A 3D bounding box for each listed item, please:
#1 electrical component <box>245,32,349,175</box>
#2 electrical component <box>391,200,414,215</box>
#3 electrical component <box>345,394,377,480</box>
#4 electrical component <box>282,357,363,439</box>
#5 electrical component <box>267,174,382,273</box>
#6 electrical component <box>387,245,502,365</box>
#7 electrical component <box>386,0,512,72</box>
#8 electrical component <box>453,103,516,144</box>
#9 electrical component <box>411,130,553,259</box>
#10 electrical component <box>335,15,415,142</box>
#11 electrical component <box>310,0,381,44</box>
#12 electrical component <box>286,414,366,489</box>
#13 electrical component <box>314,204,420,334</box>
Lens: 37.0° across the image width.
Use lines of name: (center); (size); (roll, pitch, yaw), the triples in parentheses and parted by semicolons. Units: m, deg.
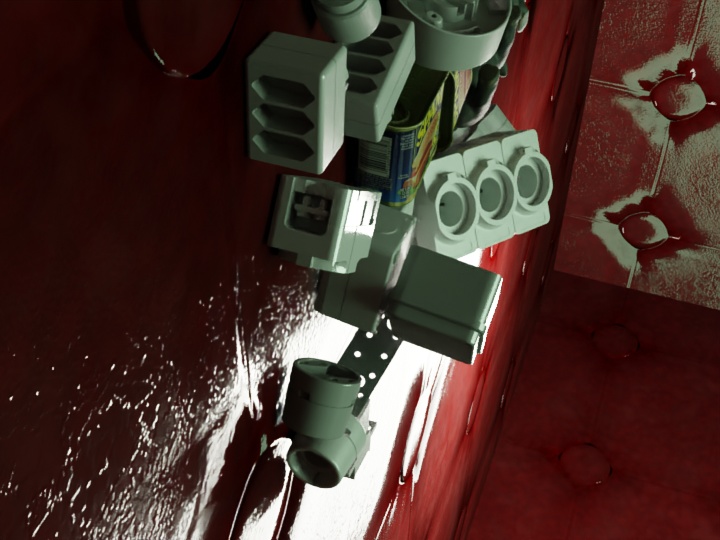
electrical component: (-0.030, -0.106, 0.629); (0.076, 0.047, 0.065); (-60, 160, -48)
electrical component: (0.020, -0.031, 0.911); (0.075, 0.047, 0.083); (-54, 154, -58)
electrical component: (-0.016, 0.145, 0.961); (0.081, 0.042, 0.063); (-55, 152, -57)
electrical component: (-0.031, 0.099, 0.828); (0.055, 0.055, 0.047); (-24, 131, -73)
electrical component: (-0.024, -0.031, 0.728); (0.089, 0.050, 0.055); (-12, 115, -75)
electrical component: (0.066, 0.030, 0.853); (0.113, 0.078, 0.057); (71, 39, -76)
electrical component: (0.066, -0.202, 0.825); (0.064, 0.099, 0.099); (97, 14, -52)
electrical component: (0.102, -0.133, 1.118); (0.052, 0.073, 0.138); (-21, -157, 51)
electrical component: (0.102, -0.068, 0.975); (0.150, 0.062, 0.089); (-21, 106, -37)
electrical component: (0.005, -0.123, 0.754); (0.075, 0.047, 0.083); (84, 24, -56)
electrical component: (-0.011, -0.170, 0.656); (0.078, 0.040, 0.040); (58, 48, -72)
electrical component: (-0.029, 0.146, 0.882); (0.047, 0.055, 0.055); (-57, 158, -43)
electrical component: (0.000, 0.000, 0.848); (0.061, 0.061, 0.096); (-57, 165, -53)
